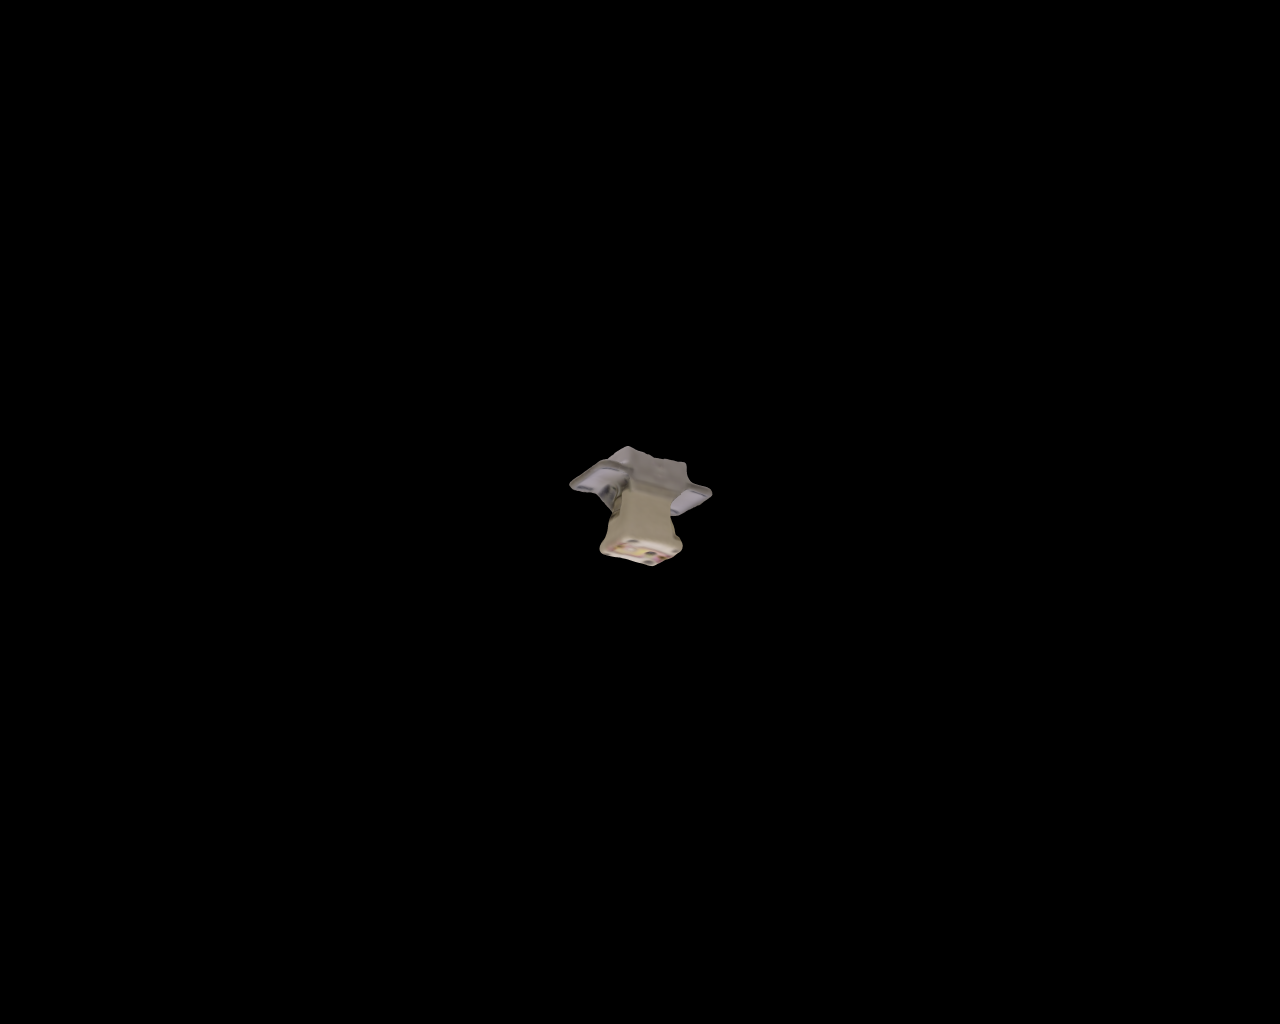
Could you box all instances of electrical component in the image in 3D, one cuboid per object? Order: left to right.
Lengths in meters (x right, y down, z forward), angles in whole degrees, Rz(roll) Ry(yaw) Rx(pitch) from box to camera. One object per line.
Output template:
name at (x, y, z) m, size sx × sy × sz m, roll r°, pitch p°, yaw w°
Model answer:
electrical component at (0.001, -0.003, 0.650) m, size 0.081 × 0.064 × 0.042 m, roll 14°, pitch -27°, yaw -29°
